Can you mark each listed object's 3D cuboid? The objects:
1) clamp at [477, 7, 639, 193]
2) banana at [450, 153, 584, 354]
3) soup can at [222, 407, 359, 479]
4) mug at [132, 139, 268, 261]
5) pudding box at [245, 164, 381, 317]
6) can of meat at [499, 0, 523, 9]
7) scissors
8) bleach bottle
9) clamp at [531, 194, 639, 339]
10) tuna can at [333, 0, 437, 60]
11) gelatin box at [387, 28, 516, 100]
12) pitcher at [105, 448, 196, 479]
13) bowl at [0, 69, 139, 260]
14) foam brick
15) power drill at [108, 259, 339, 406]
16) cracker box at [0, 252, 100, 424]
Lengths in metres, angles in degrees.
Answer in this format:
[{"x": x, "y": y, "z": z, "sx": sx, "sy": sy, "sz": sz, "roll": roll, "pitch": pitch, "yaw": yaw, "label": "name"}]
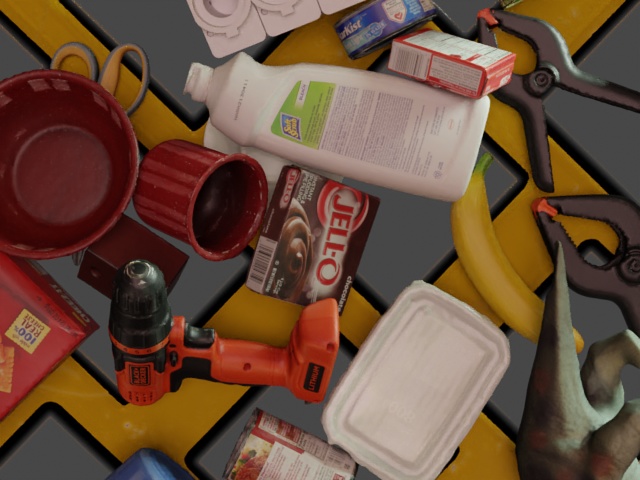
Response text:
[{"x": 0.206, "y": -0.141, "z": 0.941, "sx": 0.120, "sy": 0.039, "sz": 0.171, "roll": -31, "pitch": 92, "yaw": 1, "label": "clamp"}, {"x": 0.165, "y": 0.024, "z": 0.946, "sx": 0.069, "sy": 0.037, "sz": 0.198, "roll": -26, "pitch": 92, "yaw": 0, "label": "banana"}, {"x": -0.025, "y": 0.198, "z": 0.931, "sx": 0.102, "sy": 0.068, "sz": 0.068, "roll": 26, "pitch": 91, "yaw": -2, "label": "soup can"}, {"x": -0.101, "y": -0.030, "z": 0.911, "sx": 0.082, "sy": 0.117, "sz": 0.093, "roll": 22, "pitch": 60, "yaw": 36, "label": "mug"}, {"x": -0.006, "y": 0.001, "z": 0.922, "sx": 0.089, "sy": 0.039, "sz": 0.113, "roll": 18, "pitch": 93, "yaw": -34, "label": "pudding box"}, {"x": 0.169, "y": -0.251, "z": 0.908, "sx": 0.057, "sy": 0.102, "sz": 0.084, "roll": -25, "pitch": 94, "yaw": -2, "label": "can of meat"}, {"x": -0.216, "y": -0.087, "z": 0.946, "sx": 0.096, "sy": 0.016, "sz": 0.202, "roll": 25, "pitch": 91, "yaw": 0, "label": "scissors"}, {"x": 0.011, "y": -0.110, "z": 0.909, "sx": 0.250, "sy": 0.068, "sz": 0.102, "roll": 16, "pitch": 89, "yaw": -9, "label": "bleach bottle"}, {"x": 0.275, "y": 0.032, "z": 0.949, "sx": 0.210, "sy": 0.036, "sz": 0.164, "roll": 26, "pitch": 92, "yaw": -3, "label": "clamp"}, {"x": 0.056, "y": -0.188, "z": 0.914, "sx": 0.086, "sy": 0.086, "sz": 0.034, "roll": -27, "pitch": 94, "yaw": -1, "label": "tuna can"}, {"x": 0.112, "y": -0.151, "z": 0.908, "sx": 0.089, "sy": 0.073, "sz": 0.030, "roll": 22, "pitch": 118, "yaw": 21, "label": "gelatin box"}, {"x": -0.203, "y": 0.289, "z": 0.896, "sx": 0.243, "sy": 0.149, "sz": 0.145, "roll": -45, "pitch": 80, "yaw": -3, "label": "pitcher"}, {"x": -0.227, "y": -0.060, "z": 0.904, "sx": 0.162, "sy": 0.055, "sz": 0.162, "roll": -1, "pitch": 82, "yaw": 4, "label": "bowl"}, {"x": -0.162, "y": 0.023, "z": 0.922, "sx": 0.078, "sy": 0.053, "sz": 0.051, "roll": 33, "pitch": 55, "yaw": -1, "label": "foam brick"}, {"x": -0.081, "y": 0.080, "z": 0.887, "sx": 0.187, "sy": 0.184, "sz": 0.057, "roll": 4, "pitch": 54, "yaw": -5, "label": "power drill"}, {"x": -0.326, "y": 0.094, "z": 0.920, "sx": 0.213, "sy": 0.072, "sz": 0.164, "roll": -44, "pitch": 91, "yaw": 1, "label": "cracker box"}]
